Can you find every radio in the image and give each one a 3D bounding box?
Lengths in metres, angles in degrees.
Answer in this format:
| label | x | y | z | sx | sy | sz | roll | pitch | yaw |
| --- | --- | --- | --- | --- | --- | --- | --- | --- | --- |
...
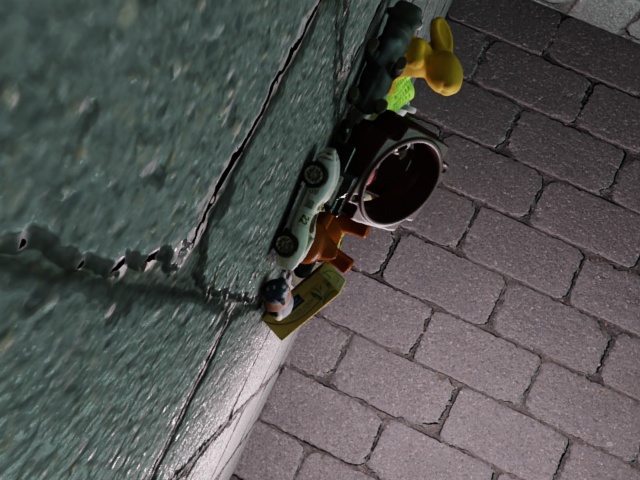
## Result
| label | x | y | z | sx | sy | sz | roll | pitch | yaw |
| --- | --- | --- | --- | --- | --- | --- | --- | --- | --- |
| radio | 0.178 | -0.159 | 1.266 | 0.131 | 0.073 | 0.229 | -64 | 168 | 13 |

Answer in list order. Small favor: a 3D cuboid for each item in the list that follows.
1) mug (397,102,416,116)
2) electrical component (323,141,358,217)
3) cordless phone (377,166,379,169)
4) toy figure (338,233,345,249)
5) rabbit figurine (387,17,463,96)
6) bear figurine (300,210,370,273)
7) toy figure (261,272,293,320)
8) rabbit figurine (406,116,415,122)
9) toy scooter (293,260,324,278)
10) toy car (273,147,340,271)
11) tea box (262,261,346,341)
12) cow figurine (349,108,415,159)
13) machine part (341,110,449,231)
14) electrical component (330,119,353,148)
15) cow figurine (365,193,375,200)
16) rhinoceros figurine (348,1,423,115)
| label | x | y | z | sx | sy | sz | roll | pitch | yaw |
| --- | --- | --- | --- | --- | --- | --- | --- | --- | --- |
| mug | 0.180 | -0.336 | 1.331 | 0.107 | 0.110 | 0.080 | -18 | 137 | -64 |
| electrical component | 0.022 | -0.105 | 0.896 | 0.048 | 0.075 | 0.119 | -39 | 151 | -77 |
| cordless phone | 0.100 | -0.212 | 1.190 | 0.184 | 0.089 | 0.146 | -66 | 178 | -62 |
| toy figure | 0.008 | 0.012 | 1.315 | 0.180 | 0.082 | 0.089 | -55 | 165 | -77 |
| rabbit figurine | 0.195 | -0.338 | 1.028 | 0.162 | 0.173 | 0.121 | -59 | 169 | -24 |
| bear figurine | 0.011 | 0.004 | 0.976 | 0.196 | 0.132 | 0.120 | -56 | 171 | -79 |
| toy figure | -0.076 | 0.104 | 0.959 | 0.058 | 0.064 | 0.154 | -26 | 161 | -9 |
| rabbit figurine | 0.176 | -0.317 | 1.514 | 0.159 | 0.121 | 0.170 | -58 | 156 | -8 |
| toy scooter | -0.002 | -0.003 | 1.147 | 0.184 | 0.075 | 0.135 | -63 | 176 | 0 |
| toy car | -0.017 | -0.048 | 0.830 | 0.073 | 0.056 | 0.201 | -48 | 163 | -75 |
| tea box | -0.032 | 0.127 | 1.145 | 0.169 | 0.068 | 0.098 | -40 | -178 | 17 |
| cow figurine | 0.126 | -0.203 | 1.045 | 0.098 | 0.167 | 0.068 | -60 | -149 | 16 |
| machine part | 0.129 | -0.123 | 0.993 | 0.201 | 0.087 | 0.201 | 13 | 118 | -44 |
| electrical component | 0.036 | -0.178 | 0.977 | 0.094 | 0.021 | 0.063 | 105 | 11 | -72 |
| cow figurine | 0.081 | -0.114 | 1.347 | 0.085 | 0.127 | 0.195 | -60 | 163 | 23 |
| rhinoceros figurine | 0.113 | -0.299 | 0.897 | 0.190 | 0.073 | 0.112 | -66 | 174 | 18 |
